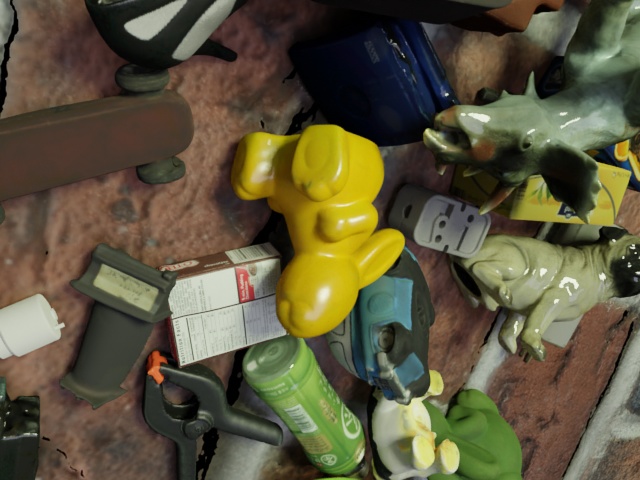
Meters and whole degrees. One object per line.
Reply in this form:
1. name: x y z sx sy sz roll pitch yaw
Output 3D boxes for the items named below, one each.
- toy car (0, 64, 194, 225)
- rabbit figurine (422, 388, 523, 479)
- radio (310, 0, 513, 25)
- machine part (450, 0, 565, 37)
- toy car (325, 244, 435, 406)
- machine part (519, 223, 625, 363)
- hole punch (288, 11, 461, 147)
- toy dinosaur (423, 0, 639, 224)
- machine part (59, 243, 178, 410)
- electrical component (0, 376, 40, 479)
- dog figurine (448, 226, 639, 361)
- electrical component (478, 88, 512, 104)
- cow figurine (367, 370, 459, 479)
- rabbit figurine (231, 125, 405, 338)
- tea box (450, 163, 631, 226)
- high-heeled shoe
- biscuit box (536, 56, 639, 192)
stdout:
1. toy car: -0.191 -0.069 0.390 0.202 0.053 0.089 -20 129 -24
2. rabbit figurine: 0.152 0.256 0.658 0.170 0.159 0.121 27 105 -18
3. radio: 0.055 -0.260 0.325 0.131 0.073 0.229 -4 101 -22
4. machine part: 0.140 -0.295 0.456 0.201 0.087 0.201 11 105 -30
5. toy car: 0.057 0.085 0.548 0.103 0.162 0.109 -10 134 25
6. machine part: 0.318 0.048 0.692 0.079 0.079 0.243 21 97 -33
7. hole punch: 0.045 -0.137 0.456 0.092 0.116 0.142 -35 122 -3
8. toy dinosaur: 0.269 -0.157 0.458 0.405 0.131 0.192 -38 159 -23
9. machine part: -0.175 0.075 0.453 0.084 0.039 0.138 21 105 -6
10. electrical component: -0.289 0.177 0.432 0.115 0.058 0.134 6 106 -32
11. dog figurine: 0.263 0.022 0.615 0.190 0.121 0.172 -37 98 -6
12. electrical component: 0.214 -0.131 0.576 0.094 0.063 0.021 13 141 -21
13. cow figurine: 0.086 0.180 0.603 0.068 0.167 0.098 17 141 -35
14. rabbit figurine: -0.001 -0.001 0.475 0.162 0.122 0.173 14 77 -58
15. tea box: 0.244 -0.064 0.596 0.169 0.098 0.068 2 108 -31
16. high-heeled shoe: -0.048 -0.217 0.357 0.248 0.086 0.145 -51 159 17
17. biscuit box: 0.332 -0.133 0.637 0.202 0.059 0.063 30 94 -33
